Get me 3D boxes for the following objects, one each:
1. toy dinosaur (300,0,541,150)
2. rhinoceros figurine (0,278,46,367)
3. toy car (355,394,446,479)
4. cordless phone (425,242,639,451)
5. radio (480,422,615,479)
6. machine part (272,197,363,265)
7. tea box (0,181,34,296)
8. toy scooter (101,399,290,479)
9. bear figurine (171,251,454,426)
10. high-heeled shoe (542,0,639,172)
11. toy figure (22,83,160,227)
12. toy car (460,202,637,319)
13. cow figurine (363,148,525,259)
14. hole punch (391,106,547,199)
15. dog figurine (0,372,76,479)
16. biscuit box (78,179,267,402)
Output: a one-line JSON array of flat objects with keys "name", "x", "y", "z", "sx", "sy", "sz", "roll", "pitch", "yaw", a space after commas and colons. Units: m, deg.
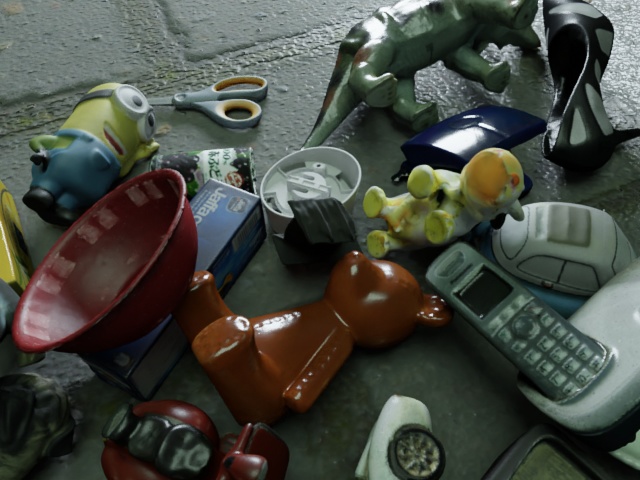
[{"name": "toy dinosaur", "x": 0.108, "y": -0.231, "z": 0.648, "sx": 0.405, "sy": 0.131, "sz": 0.192, "roll": -24, "pitch": 45, "yaw": -11}, {"name": "rhinoceros figurine", "x": -0.256, "y": 0.061, "z": 0.341, "sx": 0.073, "sy": 0.190, "sz": 0.112, "roll": -14, "pitch": 92, "yaw": 3}, {"name": "toy car", "x": 0.038, "y": 0.204, "z": 0.352, "sx": 0.056, "sy": 0.073, "sz": 0.202, "roll": 16, "pitch": 56, "yaw": 7}, {"name": "cordless phone", "x": 0.180, "y": 0.042, "z": 0.392, "sx": 0.146, "sy": 0.088, "sz": 0.184, "roll": -45, "pitch": 53, "yaw": 1}, {"name": "radio", "x": 0.179, "y": 0.243, "z": 0.322, "sx": 0.131, "sy": 0.073, "sz": 0.230, "roll": -35, "pitch": 60, "yaw": -23}, {"name": "machine part", "x": -0.001, "y": -0.001, "z": 0.466, "sx": 0.084, "sy": 0.139, "sz": 0.039, "roll": 0, "pitch": 77, "yaw": -2}, {"name": "tea box", "x": -0.332, "y": 0.012, "z": 0.499, "sx": 0.098, "sy": 0.068, "sz": 0.170, "roll": -26, "pitch": 57, "yaw": -16}, {"name": "toy scooter", "x": -0.074, "y": 0.151, "z": 0.355, "sx": 0.184, "sy": 0.135, "sz": 0.075, "roll": 17, "pitch": 58, "yaw": 14}, {"name": "bear figurine", "x": -0.002, "y": 0.058, "z": 0.427, "sx": 0.196, "sy": 0.131, "sz": 0.120, "roll": -31, "pitch": 33, "yaw": -13}, {"name": "high-heeled shoe", "x": 0.272, "y": -0.188, "z": 0.618, "sx": 0.145, "sy": 0.086, "sz": 0.249, "roll": -11, "pitch": 67, "yaw": -20}, {"name": "toy figure", "x": -0.246, "y": -0.098, "z": 0.571, "sx": 0.089, "sy": 0.082, "sz": 0.180, "roll": 18, "pitch": 59, "yaw": 10}, {"name": "toy car", "x": 0.208, "y": 0.014, "z": 0.472, "sx": 0.162, "sy": 0.102, "sz": 0.109, "roll": 16, "pitch": 55, "yaw": 10}, {"name": "cow figurine", "x": 0.120, "y": -0.030, "z": 0.468, "sx": 0.098, "sy": 0.167, "sz": 0.068, "roll": -3, "pitch": 81, "yaw": -35}, {"name": "hole punch", "x": 0.156, "y": -0.093, "z": 0.560, "sx": 0.142, "sy": 0.092, "sz": 0.116, "roll": -31, "pitch": 56, "yaw": -16}, {"name": "dog figurine", "x": -0.295, "y": 0.170, "z": 0.381, "sx": 0.173, "sy": 0.121, "sz": 0.190, "roll": 12, "pitch": 35, "yaw": 17}, {"name": "biscuit box", "x": -0.124, "y": 0.037, "z": 0.483, "sx": 0.063, "sy": 0.059, "sz": 0.203, "roll": 22, "pitch": 57, "yaw": 16}]
